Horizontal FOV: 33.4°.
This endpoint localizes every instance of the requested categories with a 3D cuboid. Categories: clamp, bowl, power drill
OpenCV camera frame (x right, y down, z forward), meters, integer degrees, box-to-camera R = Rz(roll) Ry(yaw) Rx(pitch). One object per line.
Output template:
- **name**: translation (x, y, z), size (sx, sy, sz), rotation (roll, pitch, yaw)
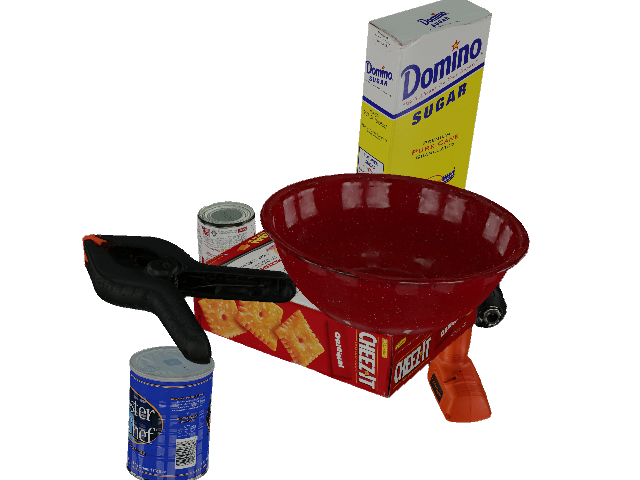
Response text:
- **clamp**: translation (-0.106, 0.031, 0.817), size (0.172, 0.039, 0.120), rotation (29, 32, 32)
- **bowl**: translation (0.042, 0.012, 0.650), size (0.162, 0.055, 0.162), rotation (4, 24, -2)
- **power drill**: translation (0.157, 0.099, 1.149), size (0.057, 0.188, 0.184), rotation (-2, 25, -6)

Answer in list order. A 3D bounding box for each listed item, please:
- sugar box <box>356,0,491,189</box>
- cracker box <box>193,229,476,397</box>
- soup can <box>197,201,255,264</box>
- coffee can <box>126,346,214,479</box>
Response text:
- **sugar box**: translation (0.078, -0.094, 0.834), size (0.093, 0.176, 0.048), rotation (-23, 46, -30)
- **cracker box**: translation (0.015, 0.052, 0.980), size (0.214, 0.072, 0.163), rotation (17, 30, 31)
- **soup can**: translation (-0.109, 0.014, 1.245), size (0.068, 0.102, 0.068), rotation (0, 25, 0)
- **coffee can**: translation (-0.185, 0.213, 1.311), size (0.103, 0.140, 0.103), rotation (4, 15, -1)
